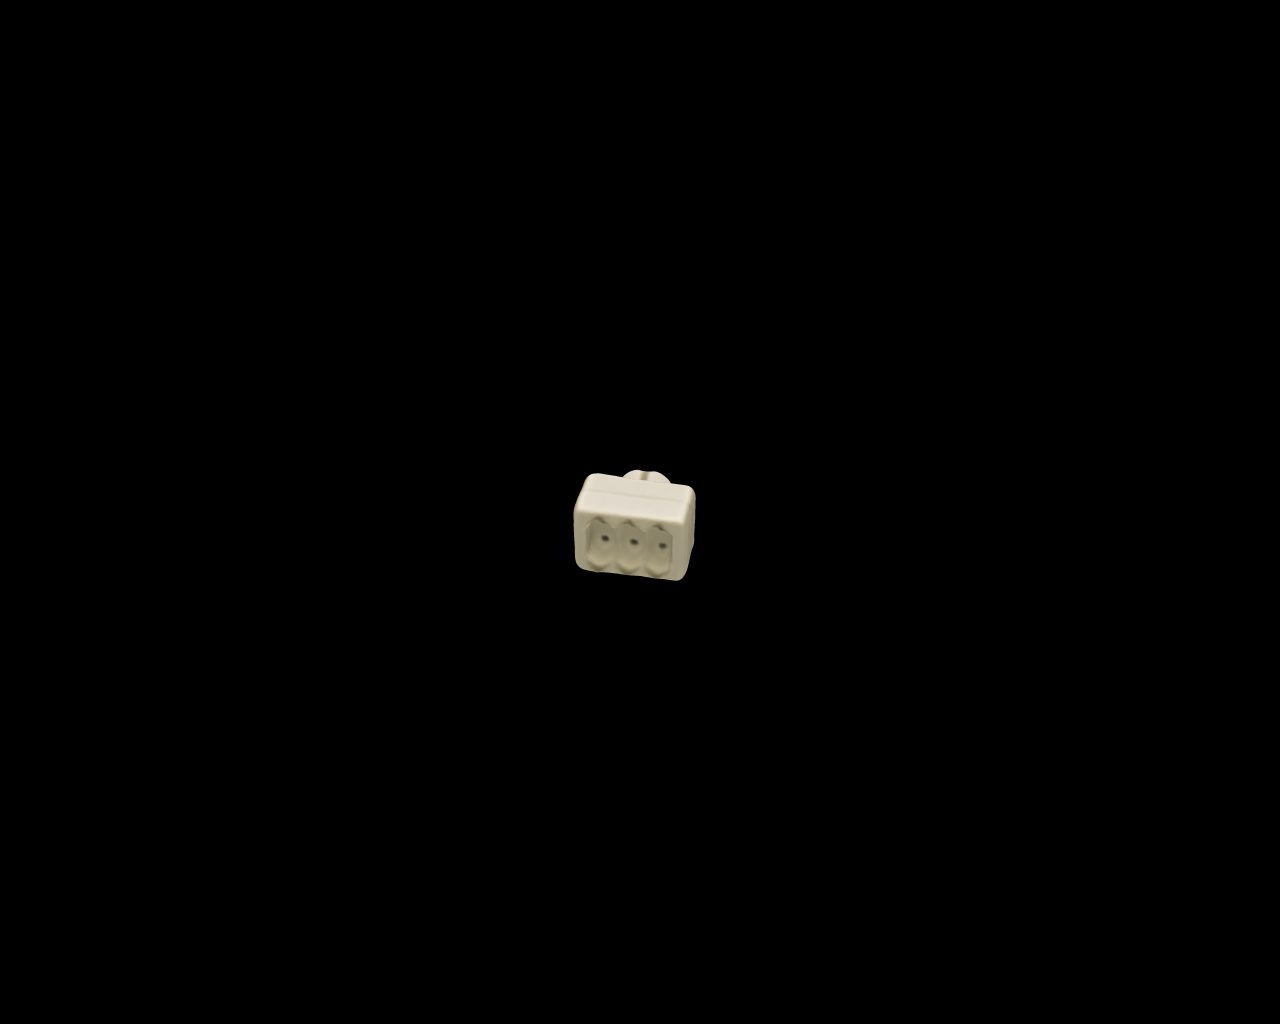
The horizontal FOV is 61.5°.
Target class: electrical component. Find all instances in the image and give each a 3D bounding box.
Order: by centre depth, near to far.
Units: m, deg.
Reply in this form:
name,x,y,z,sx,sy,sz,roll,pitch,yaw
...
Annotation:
name,x,y,z,sx,sy,sz,roll,pitch,yaw
electrical component,0.001,-0.003,0.650,0.066,0.047,0.077,7,40,9
